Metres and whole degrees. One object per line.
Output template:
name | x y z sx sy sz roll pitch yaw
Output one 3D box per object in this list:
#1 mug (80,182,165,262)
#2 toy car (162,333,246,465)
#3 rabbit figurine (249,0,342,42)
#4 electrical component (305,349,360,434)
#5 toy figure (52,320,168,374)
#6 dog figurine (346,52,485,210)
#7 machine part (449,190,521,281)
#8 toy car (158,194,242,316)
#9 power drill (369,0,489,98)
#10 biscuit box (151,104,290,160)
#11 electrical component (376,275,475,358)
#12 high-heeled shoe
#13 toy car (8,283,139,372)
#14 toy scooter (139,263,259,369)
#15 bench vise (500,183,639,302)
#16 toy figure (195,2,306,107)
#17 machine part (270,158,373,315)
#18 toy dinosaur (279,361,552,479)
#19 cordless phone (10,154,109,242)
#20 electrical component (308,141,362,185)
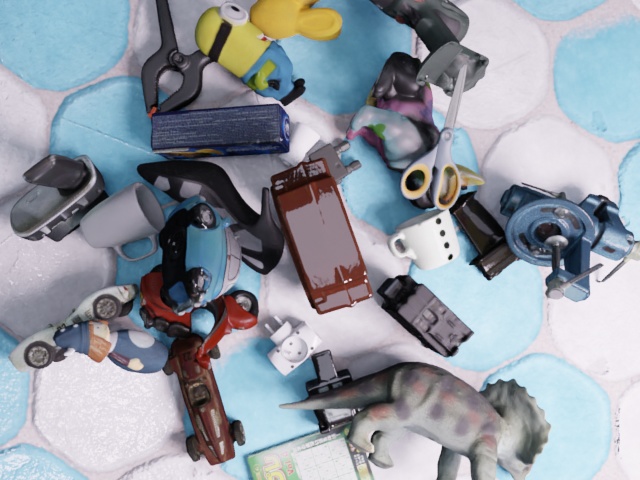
mug | -0.295 -0.019 0.808 0.107 0.081 0.109 -21 95 8
toy car | -0.176 0.240 0.810 0.089 0.053 0.202 -16 87 -7
rabbit figurine | -0.028 -0.378 0.833 0.162 0.122 0.173 44 100 -9
electrical component | 0.015 0.226 0.820 0.075 0.048 0.119 -21 88 -4
toy figure | -0.289 0.145 0.748 0.154 0.064 0.058 30 74 -38
dog figurine | 0.158 -0.157 0.822 0.219 0.108 0.191 31 84 -5
machine part | 0.256 -0.009 0.850 0.084 0.039 0.139 -32 90 1
toy car | -0.159 0.024 0.749 0.103 0.109 0.161 14 58 -41
power drill | 0.141 -0.308 0.773 0.232 0.086 0.207 10 43 -36
biscuit box | -0.148 -0.160 0.809 0.203 0.059 0.062 -2 86 9
electrical component | 0.147 0.109 0.800 0.134 0.115 0.058 42 82 0
high-heeled shoe | -0.169 -0.036 0.830 0.249 0.086 0.145 15 118 15
toy car | -0.358 0.125 0.794 0.202 0.073 0.056 -36 90 -4
toy scooter | -0.186 0.114 0.781 0.184 0.075 0.135 19 49 -5
bench vise | 0.362 0.012 0.773 0.224 0.128 0.241 32 41 -1
toy figure | -0.105 -0.274 0.810 0.180 0.082 0.089 43 87 -22
machine part | -0.002 -0.002 0.755 0.087 0.201 0.201 -21 89 -2
toy dinosaur | 0.162 0.249 0.774 0.405 0.131 0.192 28 61 -2
cordless phone | -0.384 -0.061 0.749 0.146 0.184 0.088 -38 94 -4
electrical component | 0.014 -0.116 0.851 0.094 0.021 0.063 -29 89 -4
